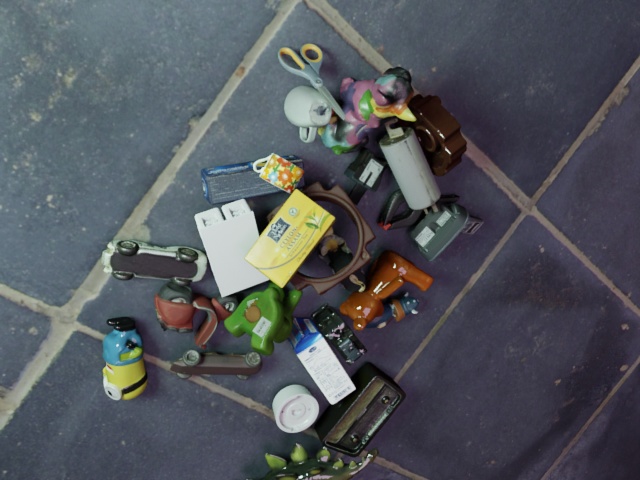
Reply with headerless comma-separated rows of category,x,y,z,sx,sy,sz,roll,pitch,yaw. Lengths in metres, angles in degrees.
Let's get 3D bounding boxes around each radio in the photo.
radio,0.105,0.439,1.382,0.131,0.073,0.229,36,95,-28

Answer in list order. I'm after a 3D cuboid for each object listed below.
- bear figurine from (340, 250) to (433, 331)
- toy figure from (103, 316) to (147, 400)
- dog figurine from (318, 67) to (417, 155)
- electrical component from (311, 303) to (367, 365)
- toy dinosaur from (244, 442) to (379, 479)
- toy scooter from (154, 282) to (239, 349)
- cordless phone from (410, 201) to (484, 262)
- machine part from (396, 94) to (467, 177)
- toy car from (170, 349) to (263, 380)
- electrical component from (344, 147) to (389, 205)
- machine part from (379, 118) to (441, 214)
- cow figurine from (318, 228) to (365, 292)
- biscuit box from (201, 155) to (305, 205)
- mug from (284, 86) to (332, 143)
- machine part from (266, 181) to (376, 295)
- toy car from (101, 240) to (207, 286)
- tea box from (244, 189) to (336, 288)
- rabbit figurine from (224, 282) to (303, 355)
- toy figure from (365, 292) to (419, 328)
bear figurine,0.148,0.126,1.253,0.132,0.120,0.195,29,94,-30
toy figure,-0.401,0.247,1.108,0.089,0.082,0.180,2,106,-20
dog figurine,0.096,-0.244,1.044,0.108,0.219,0.191,28,96,-24
electrical component,0.047,0.222,1.245,0.058,0.134,0.114,-41,116,-4
toy dinosaur,-0.075,0.605,1.343,0.472,0.105,0.198,-24,122,2
toy scooter,-0.268,0.165,1.135,0.184,0.075,0.135,14,105,-30
cordless phone,0.317,-0.016,1.299,0.184,0.089,0.146,6,128,-52
machine part,0.234,-0.220,1.132,0.056,0.179,0.179,-35,118,-11
toy car,-0.227,0.272,1.191,0.202,0.053,0.089,7,146,-22
electrical component,0.095,-0.136,1.179,0.075,0.048,0.119,25,99,-27
machine part,0.195,-0.152,1.154,0.079,0.079,0.243,-35,118,-6
cow figurine,0.043,0.043,1.198,0.068,0.098,0.167,-35,118,1
biscuit box,-0.135,-0.124,1.086,0.203,0.059,0.062,-12,114,-18
mug,-0.021,-0.246,1.059,0.081,0.107,0.109,4,105,-21
machine part,-0.002,-0.003,1.115,0.201,0.087,0.201,-34,85,-2
toy car,-0.329,0.045,1.076,0.202,0.056,0.073,8,112,-22
tea box,-0.056,-0.002,1.040,0.098,0.068,0.169,35,89,3
rabbit figurine,-0.111,0.167,1.178,0.159,0.121,0.170,-66,158,-12
toy figure,0.167,0.173,1.316,0.154,0.058,0.064,-14,92,-13
